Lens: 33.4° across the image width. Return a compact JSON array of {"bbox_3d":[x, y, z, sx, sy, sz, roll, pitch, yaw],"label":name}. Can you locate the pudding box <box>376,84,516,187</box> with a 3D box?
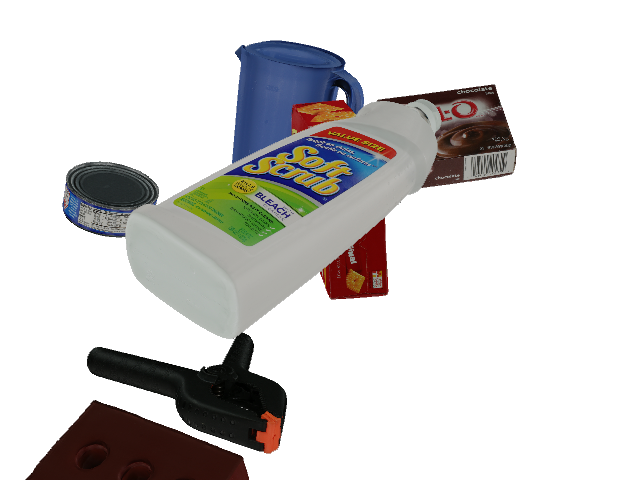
[{"bbox_3d":[0.111,-0.093,0.958,0.113,0.090,0.039,-6,-42,-2],"label":"pudding box"}]

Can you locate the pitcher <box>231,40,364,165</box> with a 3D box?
[{"bbox_3d":[-0.043,-0.127,1.375,0.144,0.243,0.149,2,23,-18],"label":"pitcher"}]

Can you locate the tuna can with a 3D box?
[{"bbox_3d":[-0.195,-0.038,0.992,0.086,0.034,0.086,13,29,-7],"label":"tuna can"}]

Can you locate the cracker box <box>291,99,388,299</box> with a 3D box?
[{"bbox_3d":[0.018,-0.051,1.169,0.072,0.164,0.214,-6,20,-7],"label":"cracker box"}]

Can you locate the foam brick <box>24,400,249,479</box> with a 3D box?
[{"bbox_3d":[-0.073,0.112,0.442,0.078,0.051,0.053,15,43,23],"label":"foam brick"}]

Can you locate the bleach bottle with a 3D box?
[{"bbox_3d":[-0.007,-0.036,0.729,0.103,0.068,0.250,31,48,26],"label":"bleach bottle"}]

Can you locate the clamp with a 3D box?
[{"bbox_3d":[-0.085,0.126,0.928,0.164,0.036,0.210,-7,19,-39],"label":"clamp"}]
